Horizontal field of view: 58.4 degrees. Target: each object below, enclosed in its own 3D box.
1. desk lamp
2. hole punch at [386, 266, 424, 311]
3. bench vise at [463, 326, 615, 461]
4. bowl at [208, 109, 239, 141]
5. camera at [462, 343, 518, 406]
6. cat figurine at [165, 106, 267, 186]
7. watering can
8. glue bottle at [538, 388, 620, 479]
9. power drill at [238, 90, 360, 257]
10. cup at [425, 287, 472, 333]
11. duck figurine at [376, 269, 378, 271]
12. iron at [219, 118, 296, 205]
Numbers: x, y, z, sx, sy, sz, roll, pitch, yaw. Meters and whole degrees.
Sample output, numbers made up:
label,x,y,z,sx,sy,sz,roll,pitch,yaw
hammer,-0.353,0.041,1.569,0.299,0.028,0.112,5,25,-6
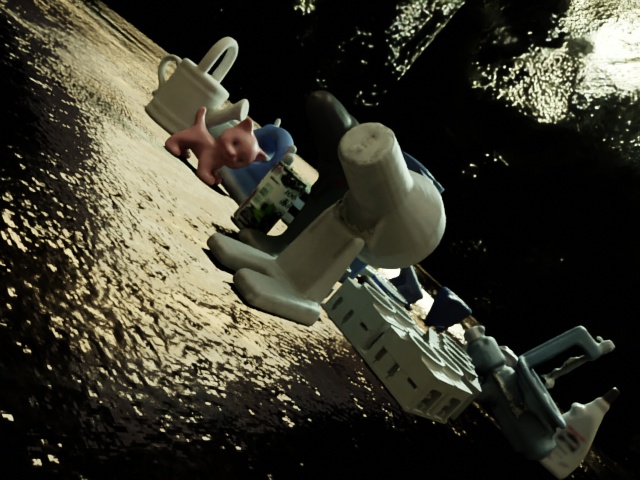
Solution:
label,x,y,z,sx,sy,sz,roll,pitch,yaw
desk lamp,0.026,-0.014,0.621,0.117,0.213,0.204,46,9,33
hole punch,0.203,0.097,1.344,0.101,0.091,0.108,40,7,-8
bench vise,0.324,0.197,0.884,0.207,0.219,0.122,42,7,9
bowl,-0.181,-0.195,1.158,0.167,0.074,0.167,40,7,-6
camera,0.321,0.252,1.008,0.144,0.100,0.136,35,9,-37
cat figurine,-0.150,-0.147,0.874,0.128,0.117,0.067,41,7,0
watering can,-0.204,-0.270,1.014,0.173,0.194,0.100,39,8,-18
glue bottle,0.423,0.305,0.935,0.078,0.173,0.037,42,7,9
power drill,-0.002,-0.054,0.732,0.075,0.208,0.231,46,9,37
cup,0.292,0.171,1.352,0.091,0.095,0.118,45,8,27
duck figurine,0.111,0.025,1.317,0.078,0.086,0.104,33,11,-45
iron,-0.091,-0.132,0.988,0.119,0.141,0.257,37,8,-28
